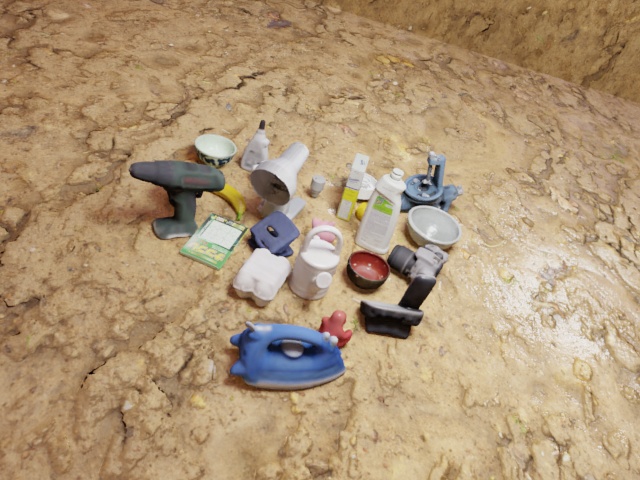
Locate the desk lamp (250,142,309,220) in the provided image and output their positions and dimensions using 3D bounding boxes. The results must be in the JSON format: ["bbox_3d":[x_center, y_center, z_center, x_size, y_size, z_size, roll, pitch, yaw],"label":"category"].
[{"bbox_3d":[-0.101,-0.148,1.527,0.118,0.213,0.203,27,40,9],"label":"desk lamp"}]

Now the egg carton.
[{"bbox_3d":[-0.136,0.085,1.357,0.107,0.069,0.150,24,39,5],"label":"egg carton"}]

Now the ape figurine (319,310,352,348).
[{"bbox_3d":[0.036,0.195,1.286,0.077,0.092,0.076,41,43,24],"label":"ape figurine"}]

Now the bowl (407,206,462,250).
[{"bbox_3d":[0.323,-0.022,1.672,0.167,0.075,0.167,12,40,-10],"label":"bowl"}]

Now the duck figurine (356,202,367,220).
[{"bbox_3d":[0.158,-0.104,1.687,0.105,0.086,0.077,-21,54,-39],"label":"duck figurine"}]

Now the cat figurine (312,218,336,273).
[{"bbox_3d":[0.014,0.005,1.475,0.067,0.118,0.127,0,43,-23],"label":"cat figurine"}]

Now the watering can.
[{"bbox_3d":[-0.001,0.049,1.358,0.101,0.194,0.172,-9,47,-30],"label":"watering can"}]

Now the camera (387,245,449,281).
[{"bbox_3d":[0.260,0.055,1.535,0.136,0.101,0.143,31,40,13],"label":"camera"}]

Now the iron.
[{"bbox_3d":[-0.051,0.223,1.177,0.259,0.141,0.118,6,41,-16],"label":"iron"}]

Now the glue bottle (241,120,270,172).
[{"bbox_3d":[-0.181,-0.275,1.674,0.078,0.173,0.037,21,39,2],"label":"glue bottle"}]

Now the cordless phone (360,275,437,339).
[{"bbox_3d":[0.183,0.136,1.342,0.148,0.185,0.094,8,40,-14],"label":"cordless phone"}]

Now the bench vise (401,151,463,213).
[{"bbox_3d":[0.347,-0.180,1.749,0.208,0.220,0.121,-14,50,-34],"label":"bench vise"}]

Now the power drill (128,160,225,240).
[{"bbox_3d":[-0.346,-0.103,1.377,0.230,0.208,0.075,-9,47,-31],"label":"power drill"}]

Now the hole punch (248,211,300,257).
[{"bbox_3d":[-0.117,-0.008,1.456,0.101,0.091,0.108,-20,54,-38],"label":"hole punch"}]

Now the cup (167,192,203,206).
[{"bbox_3d":[-0.351,-0.125,1.490,0.117,0.095,0.092,35,41,18],"label":"cup"}]
